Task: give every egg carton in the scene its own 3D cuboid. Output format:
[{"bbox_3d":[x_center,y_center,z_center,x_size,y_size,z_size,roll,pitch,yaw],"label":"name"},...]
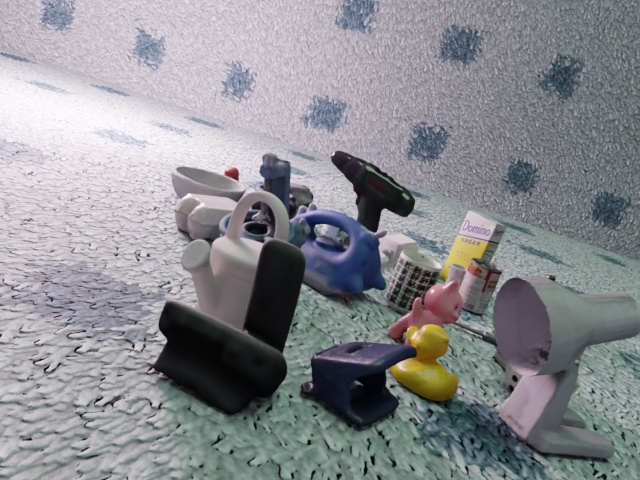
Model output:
[{"bbox_3d":[-0.202,-0.041,1.111,0.151,0.069,0.107,2,22,-47],"label":"egg carton"}]

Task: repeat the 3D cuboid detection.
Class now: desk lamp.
[{"bbox_3d":[0.309,0.156,0.736,0.204,0.213,0.117,13,16,-21],"label":"desk lamp"}]

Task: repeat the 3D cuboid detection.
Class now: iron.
[{"bbox_3d":[0.010,0.004,1.065,0.257,0.141,0.119,28,17,32],"label":"iron"}]

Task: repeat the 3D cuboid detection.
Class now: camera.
[{"bbox_3d":[-0.096,-0.096,1.376,0.137,0.101,0.142,9,17,-32],"label":"camera"}]

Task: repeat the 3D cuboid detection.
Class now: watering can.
[{"bbox_3d":[-0.096,0.032,0.730,0.100,0.194,0.173,22,15,15],"label":"watering can"}]

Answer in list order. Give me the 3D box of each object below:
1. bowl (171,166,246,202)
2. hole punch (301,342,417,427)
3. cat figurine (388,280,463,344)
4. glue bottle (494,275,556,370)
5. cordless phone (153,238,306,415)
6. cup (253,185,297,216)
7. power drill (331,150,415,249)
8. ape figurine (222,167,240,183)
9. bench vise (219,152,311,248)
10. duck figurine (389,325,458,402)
[{"bbox_3d":[-0.252,-0.103,1.263,0.167,0.075,0.167,17,15,-4],"label":"bowl"},{"bbox_3d":[0.046,0.151,0.677,0.100,0.091,0.109,27,17,30],"label":"hole punch"},{"bbox_3d":[0.183,0.114,0.926,0.128,0.118,0.067,3,21,-46],"label":"cat figurine"},{"bbox_3d":[0.342,0.136,0.929,0.037,0.173,0.078,14,15,-16],"label":"glue bottle"},{"bbox_3d":[-0.091,0.072,0.611,0.147,0.185,0.094,22,15,13],"label":"cordless phone"},{"bbox_3d":[-0.099,-0.058,1.246,0.092,0.095,0.117,2,22,-48],"label":"cup"},{"bbox_3d":[0.097,-0.078,1.333,0.229,0.208,0.076,24,16,21],"label":"power drill"},{"bbox_3d":[-0.221,-0.133,1.374,0.076,0.092,0.077,3,21,-46],"label":"ape figurine"},{"bbox_3d":[-0.086,-0.040,0.952,0.121,0.220,0.208,21,15,11],"label":"bench vise"},{"bbox_3d":[0.149,0.160,0.780,0.078,0.086,0.104,5,20,-42],"label":"duck figurine"}]
